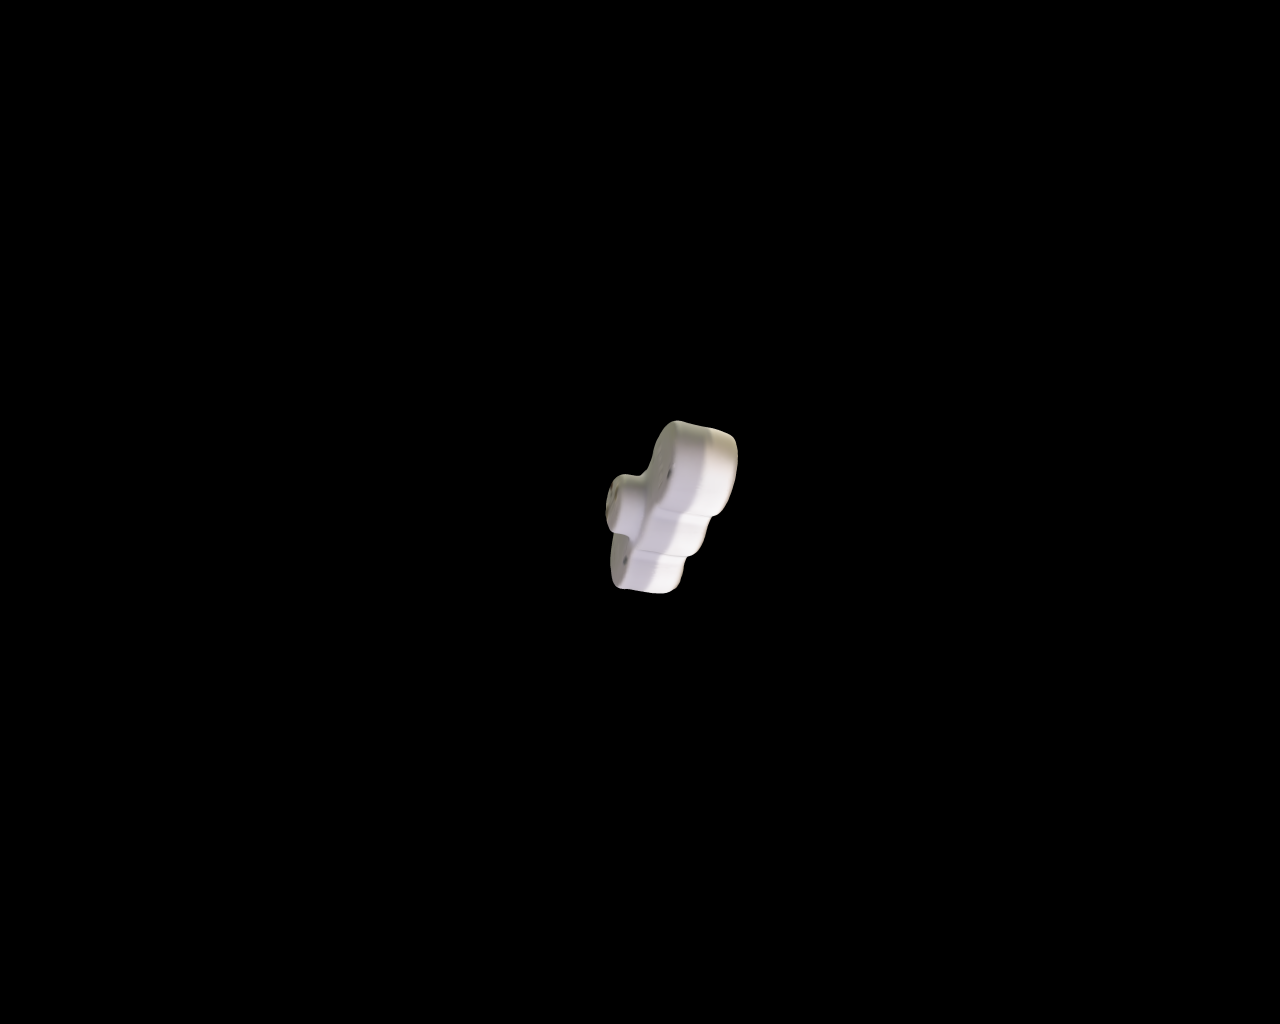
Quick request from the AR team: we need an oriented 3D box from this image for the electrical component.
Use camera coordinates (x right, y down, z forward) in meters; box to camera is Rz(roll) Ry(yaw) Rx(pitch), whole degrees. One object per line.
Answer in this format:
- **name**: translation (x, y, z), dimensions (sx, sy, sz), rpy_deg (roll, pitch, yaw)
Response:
- **electrical component**: translation (0.001, -0.003, 0.650), dimensions (0.074, 0.052, 0.138), rpy_deg (11, -39, -14)
